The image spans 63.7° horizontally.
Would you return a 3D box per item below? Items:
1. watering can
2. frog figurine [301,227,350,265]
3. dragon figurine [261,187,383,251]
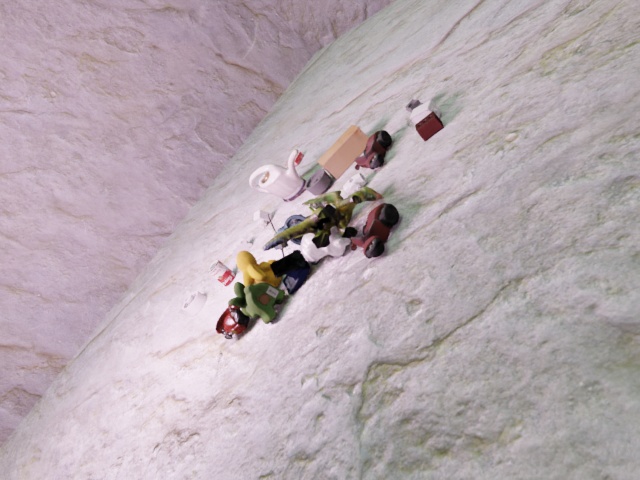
[{"bbox_3d":[-0.147,-0.266,2.192,0.344,0.222,0.106,-23,52,41],"label":"watering can"},{"bbox_3d":[0.014,0.008,1.600,0.139,0.122,0.158,-35,5,-22],"label":"frog figurine"},{"bbox_3d":[0.005,-0.081,1.602,0.411,0.120,0.246,-17,21,-4],"label":"dragon figurine"}]
